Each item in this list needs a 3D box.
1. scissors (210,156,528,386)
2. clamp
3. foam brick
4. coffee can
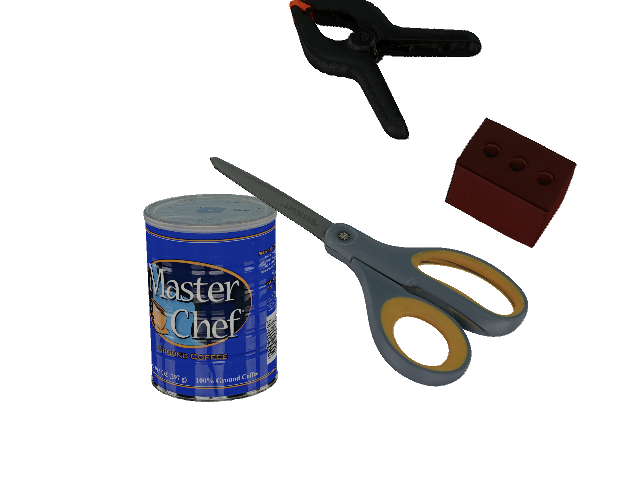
[{"bbox_3d":[0.012,0.017,0.585,0.202,0.096,0.016,20,-40,10],"label":"scissors"},{"bbox_3d":[0.051,-0.171,0.931,0.120,0.172,0.039,-39,-23,-19],"label":"clamp"},{"bbox_3d":[0.141,-0.042,0.793,0.078,0.053,0.051,29,-31,13],"label":"foam brick"},{"bbox_3d":[-0.085,0.042,0.840,0.103,0.140,0.103,0,15,0],"label":"coffee can"}]
